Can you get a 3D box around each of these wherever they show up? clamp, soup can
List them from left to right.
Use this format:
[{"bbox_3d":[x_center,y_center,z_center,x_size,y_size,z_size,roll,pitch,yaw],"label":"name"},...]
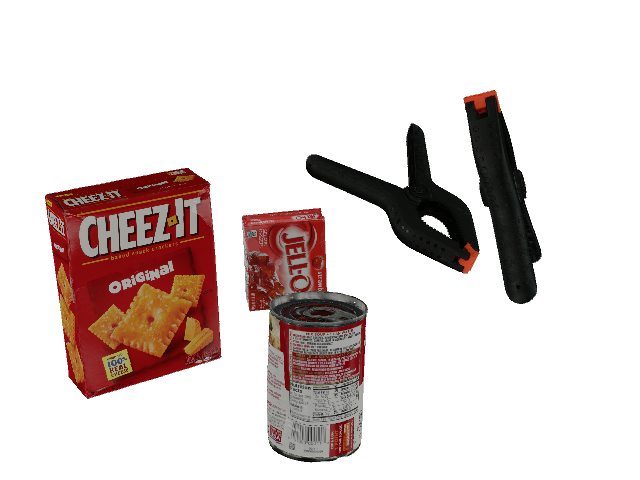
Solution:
[{"bbox_3d":[-0.003,0.094,0.740,0.068,0.102,0.068,1,15,-1],"label":"soup can"},{"bbox_3d":[0.091,-0.044,1.167,0.164,0.210,0.036,-14,-37,-28],"label":"clamp"},{"bbox_3d":[0.151,-0.034,0.876,0.039,0.171,0.120,-17,20,12],"label":"clamp"}]

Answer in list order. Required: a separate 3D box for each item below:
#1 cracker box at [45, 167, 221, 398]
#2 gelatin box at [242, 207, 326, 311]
[{"bbox_3d":[-0.195,0.044,1.145,0.163,0.214,0.072,-14,25,-28],"label":"cracker box"},{"bbox_3d":[-0.032,0.018,0.969,0.073,0.089,0.030,-5,26,-8],"label":"gelatin box"}]
